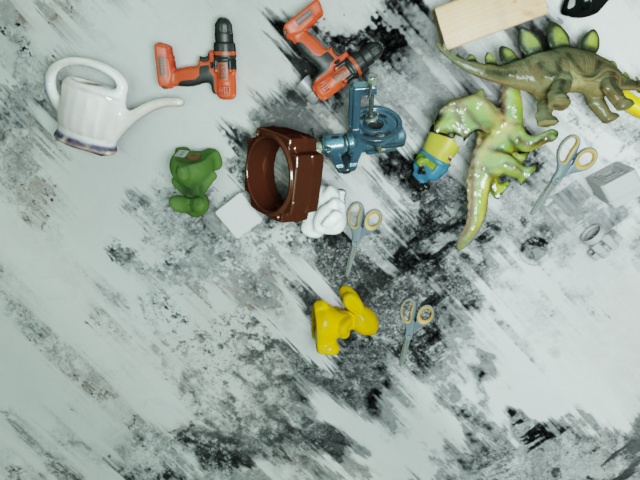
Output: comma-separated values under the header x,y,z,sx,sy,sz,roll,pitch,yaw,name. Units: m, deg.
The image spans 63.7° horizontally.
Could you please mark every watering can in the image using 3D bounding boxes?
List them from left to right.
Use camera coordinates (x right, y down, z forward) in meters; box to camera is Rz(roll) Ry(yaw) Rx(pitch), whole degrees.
x,y,z,sx,sy,sz,roll,pitch,yaw,name
-0.511,-0.306,1.247,0.348,0.105,0.221,20,110,3,watering can

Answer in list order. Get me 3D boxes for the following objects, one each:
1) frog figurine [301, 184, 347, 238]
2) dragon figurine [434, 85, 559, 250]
x,y,z,sx,sy,sz,roll,pitch,yaw,name
0.004,-0.061,1.214,0.122,0.162,0.136,38,109,-3,frog figurine
0.344,-0.202,1.107,0.242,0.122,0.411,37,87,-10,dragon figurine
